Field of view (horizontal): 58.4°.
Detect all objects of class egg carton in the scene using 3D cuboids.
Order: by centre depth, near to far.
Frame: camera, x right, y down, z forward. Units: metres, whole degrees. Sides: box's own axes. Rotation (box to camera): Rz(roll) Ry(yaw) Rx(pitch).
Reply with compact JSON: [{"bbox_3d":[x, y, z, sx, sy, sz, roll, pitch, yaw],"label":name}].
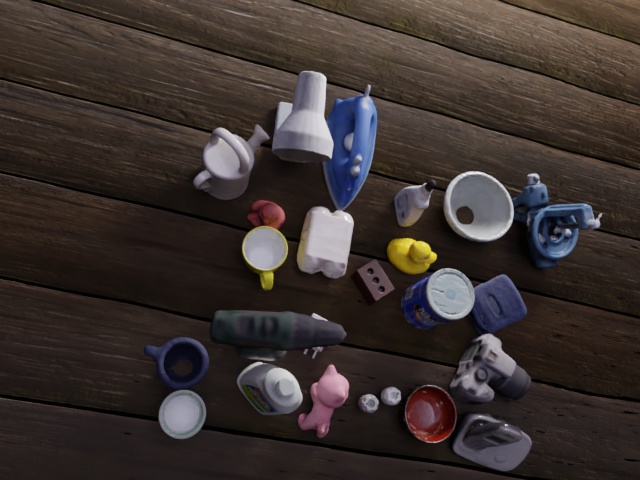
[{"bbox_3d":[0.011,0.004,1.198,0.107,0.069,0.150,13,71,-10],"label":"egg carton"}]

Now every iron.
[{"bbox_3d":[0.075,-0.201,1.238,0.119,0.141,0.258,10,71,-11],"label":"iron"}]

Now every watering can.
[{"bbox_3d":[-0.177,-0.165,1.134,0.101,0.194,0.173,28,69,-5],"label":"watering can"}]

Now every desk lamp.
[{"bbox_3d":[-0.039,-0.235,1.180,0.118,0.213,0.203,8,72,-12],"label":"desk lamp"}]

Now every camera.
[{"bbox_3d":[0.364,0.285,1.188,0.137,0.100,0.143,34,69,-2],"label":"camera"}]

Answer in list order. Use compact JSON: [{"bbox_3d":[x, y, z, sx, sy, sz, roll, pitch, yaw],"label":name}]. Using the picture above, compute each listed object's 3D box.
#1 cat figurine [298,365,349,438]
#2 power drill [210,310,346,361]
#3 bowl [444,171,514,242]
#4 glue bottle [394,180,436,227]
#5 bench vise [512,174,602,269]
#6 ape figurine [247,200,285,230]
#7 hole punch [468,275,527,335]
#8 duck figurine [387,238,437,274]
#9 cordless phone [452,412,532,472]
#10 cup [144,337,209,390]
[{"bbox_3d":[0.015,0.306,1.082,0.067,0.117,0.128,23,69,-7],"label":"cat figurine"},{"bbox_3d":[-0.087,0.173,1.047,0.230,0.208,0.075,6,72,-12],"label":"power drill"},{"bbox_3d":[0.348,-0.067,1.304,0.168,0.074,0.167,4,73,-13],"label":"bowl"},{"bbox_3d":[0.207,-0.089,1.221,0.037,0.173,0.078,-2,74,-15],"label":"glue bottle"},{"bbox_3d":[0.507,-0.052,1.263,0.122,0.219,0.207,-30,83,-20],"label":"bench vise"},{"bbox_3d":[-0.105,-0.050,1.172,0.076,0.092,0.078,-4,75,-15],"label":"ape figurine"},{"bbox_3d":[0.375,0.143,1.238,0.101,0.091,0.108,-25,81,-20],"label":"hole punch"},{"bbox_3d":[0.201,0.027,1.231,0.104,0.086,0.077,25,69,-6],"label":"duck figurine"},{"bbox_3d":[0.354,0.392,1.108,0.148,0.185,0.094,21,70,-7],"label":"cordless phone"},{"bbox_3d":[-0.264,0.224,1.047,0.118,0.095,0.092,22,70,-7],"label":"cup"}]
